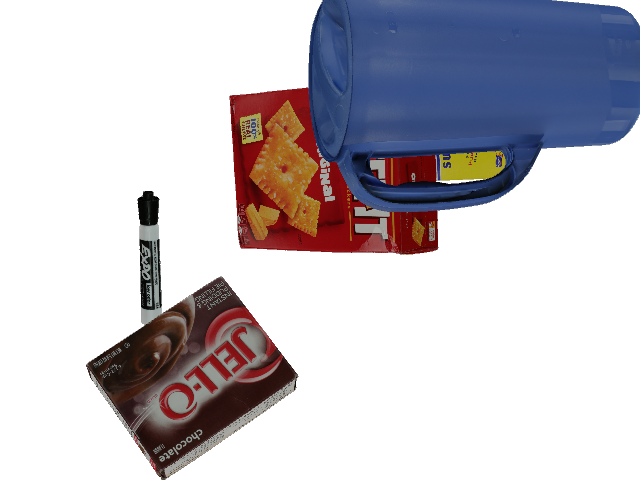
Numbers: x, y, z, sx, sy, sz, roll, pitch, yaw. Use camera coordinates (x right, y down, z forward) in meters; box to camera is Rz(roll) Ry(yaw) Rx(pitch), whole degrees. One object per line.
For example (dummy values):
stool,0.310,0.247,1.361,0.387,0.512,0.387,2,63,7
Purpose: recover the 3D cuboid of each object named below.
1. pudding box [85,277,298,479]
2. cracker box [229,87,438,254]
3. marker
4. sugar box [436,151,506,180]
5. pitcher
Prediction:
pudding box,-0.085,0.092,0.718,0.113,0.090,0.039,-34,-20,-15
cracker box,0.009,-0.071,1.063,0.214,0.164,0.071,2,7,40
marker,-0.151,0.016,0.944,0.020,0.121,0.020,1,17,0
sugar box,0.164,-0.120,1.277,0.176,0.093,0.048,-5,27,-20
pitcher,0.117,-0.115,0.807,0.242,0.149,0.145,-1,30,-13
